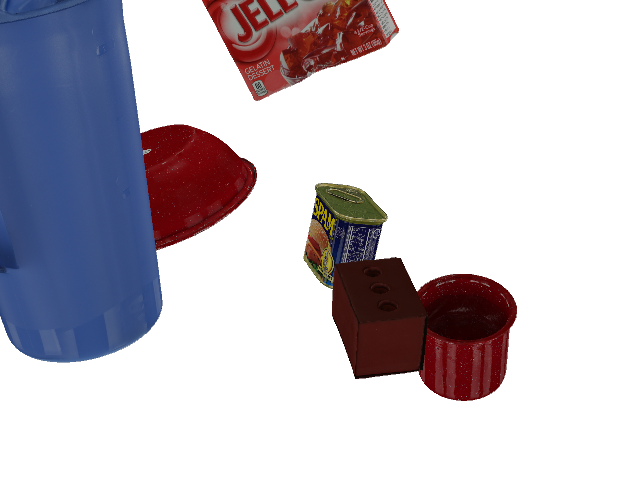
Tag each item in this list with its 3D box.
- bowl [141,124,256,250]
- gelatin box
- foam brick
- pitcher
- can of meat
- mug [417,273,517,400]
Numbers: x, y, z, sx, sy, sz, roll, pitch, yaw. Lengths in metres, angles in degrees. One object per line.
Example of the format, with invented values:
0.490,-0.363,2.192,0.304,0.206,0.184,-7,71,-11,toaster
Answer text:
-0.138,-0.052,0.898,0.162,0.055,0.162,-16,28,9,bowl
-0.014,-0.125,0.575,0.089,0.073,0.030,-18,20,28,gelatin box
0.042,0.055,0.776,0.053,0.051,0.078,-6,33,-11,foam brick
-0.180,-0.042,0.676,0.149,0.243,0.145,-10,28,-7,pitcher
0.023,-0.003,1.109,0.057,0.084,0.102,4,21,-20,can of meat
0.130,0.083,0.975,0.093,0.081,0.117,0,39,6,mug
